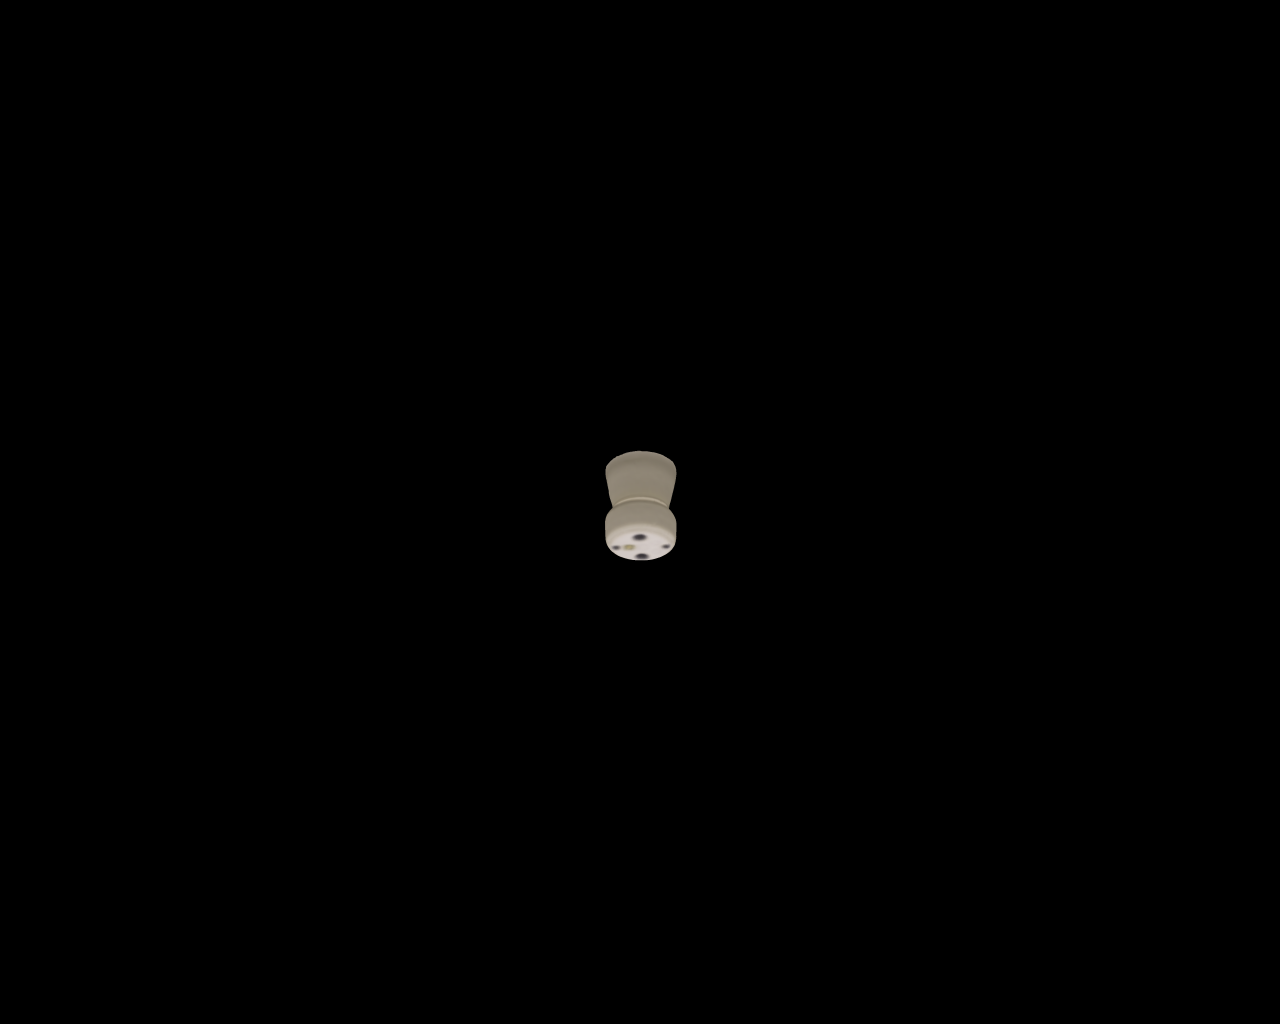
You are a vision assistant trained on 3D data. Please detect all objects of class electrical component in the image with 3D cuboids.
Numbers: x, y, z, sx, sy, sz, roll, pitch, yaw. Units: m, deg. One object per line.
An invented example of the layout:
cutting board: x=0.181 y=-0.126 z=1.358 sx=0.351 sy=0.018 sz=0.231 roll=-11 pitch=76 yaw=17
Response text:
electrical component: x=0.001 y=-0.003 z=0.650 sx=0.045 sy=0.055 sz=0.044 roll=0 pitch=-31 yaw=0
